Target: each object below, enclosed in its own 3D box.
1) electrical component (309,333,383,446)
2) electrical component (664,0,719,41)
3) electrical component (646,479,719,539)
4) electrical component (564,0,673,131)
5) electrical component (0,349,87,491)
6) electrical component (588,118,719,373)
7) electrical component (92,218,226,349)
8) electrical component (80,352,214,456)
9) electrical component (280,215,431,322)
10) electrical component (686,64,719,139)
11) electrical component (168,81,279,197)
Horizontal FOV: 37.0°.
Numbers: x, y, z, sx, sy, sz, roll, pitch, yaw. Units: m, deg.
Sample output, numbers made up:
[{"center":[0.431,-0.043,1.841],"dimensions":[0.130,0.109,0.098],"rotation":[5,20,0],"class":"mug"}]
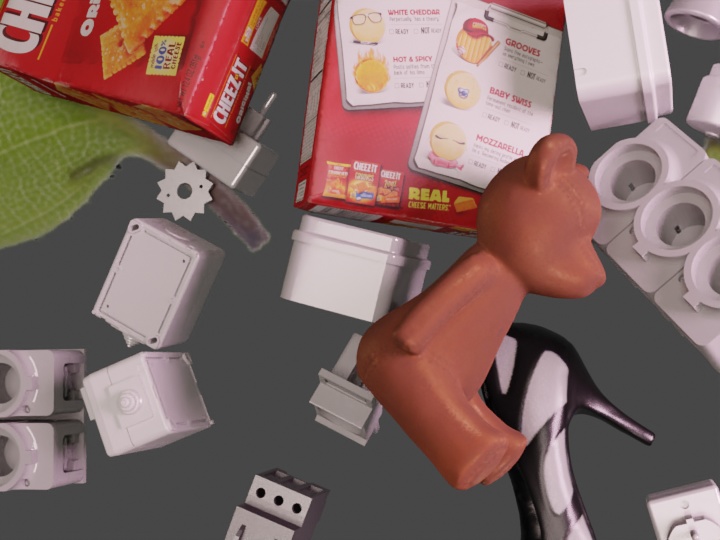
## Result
[{"center":[-0.001,0.083,0.766],"dimensions":[0.042,0.081,0.063],"rotation":[27,70,14],"class":"electrical component"},{"center":[0.243,-0.198,0.743],"dimensions":[0.044,0.044,0.065],"rotation":[22,86,14],"class":"electrical component"},{"center":[0.219,0.177,0.700],"dimensions":[0.047,0.077,0.065],"rotation":[-17,82,12],"class":"electrical component"},{"center":[0.174,-0.143,0.718],"dimensions":[0.057,0.113,0.078],"rotation":[-9,84,16],"class":"electrical component"},{"center":[-0.314,0.116,0.844],"dimensions":[0.186,0.060,0.105],"rotation":[-2,85,14],"class":"electrical component"},{"center":[0.213,-0.019,0.691],"dimensions":[0.089,0.062,0.150],"rotation":[-42,48,7],"class":"electrical component"},{"center":[-0.152,0.015,0.816],"dimensions":[0.062,0.061,0.096],"rotation":[28,100,14],"class":"electrical component"},{"center":[-0.160,0.099,0.789],"dimensions":[0.061,0.096,0.061],"rotation":[-23,80,11],"class":"electrical component"},{"center":[0.000,0.000,0.750],"dimensions":[0.078,0.113,0.057],"rotation":[14,92,14],"class":"electrical component"},{"center":[0.253,-0.124,0.734],"dimensions":[0.040,0.040,0.078],"rotation":[22,91,14],"class":"electrical component"},{"center":[-0.092,-0.107,0.814],"dimensions":[0.066,0.047,0.076],"rotation":[35,94,14],"class":"electrical component"}]
